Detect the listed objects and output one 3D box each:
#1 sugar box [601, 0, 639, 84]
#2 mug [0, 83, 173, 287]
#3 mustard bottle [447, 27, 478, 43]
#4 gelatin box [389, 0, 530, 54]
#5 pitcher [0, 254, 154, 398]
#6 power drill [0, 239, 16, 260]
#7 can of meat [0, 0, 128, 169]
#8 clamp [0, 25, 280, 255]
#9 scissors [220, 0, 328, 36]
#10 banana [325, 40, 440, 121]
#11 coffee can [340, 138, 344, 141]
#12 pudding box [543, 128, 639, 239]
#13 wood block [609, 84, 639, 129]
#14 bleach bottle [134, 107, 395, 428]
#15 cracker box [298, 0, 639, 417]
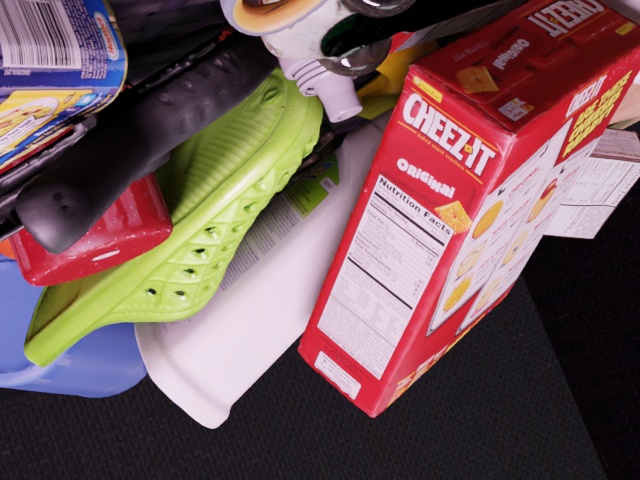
[{"bbox_3d":[0.233,-0.163,0.577,0.177,0.093,0.048,-26,173,33],"label":"sugar box"},{"bbox_3d":[-0.129,-0.025,0.567,0.093,0.081,0.117,-21,175,-11],"label":"mug"},{"bbox_3d":[0.097,-0.086,0.775,0.058,0.096,0.192,-21,175,-24],"label":"mustard bottle"},{"bbox_3d":[0.080,-0.136,0.573,0.089,0.030,0.073,-20,176,-24],"label":"gelatin box"},{"bbox_3d":[-0.241,0.074,0.942,0.149,0.145,0.243,-34,171,1],"label":"pitcher"},{"bbox_3d":[-0.248,0.018,0.650,0.187,0.057,0.184,-22,178,-7],"label":"power drill"},{"bbox_3d":[-0.131,-0.058,0.380,0.102,0.057,0.083,-24,177,27],"label":"can of meat"},{"bbox_3d":[-0.083,-0.043,0.454,0.209,0.036,0.165,-40,-161,-32],"label":"clamp"},{"bbox_3d":[0.001,-0.135,0.316,0.096,0.016,0.202,6,146,-25],"label":"scissors"},{"bbox_3d":[0.048,-0.106,0.695,0.069,0.037,0.198,-23,175,-7],"label":"banana"},{"bbox_3d":[0.051,-0.047,0.935,0.140,0.103,0.103,-21,174,-5],"label":"coffee can"},{"bbox_3d":[0.178,-0.046,0.807,0.113,0.039,0.090,3,137,-23],"label":"pudding box"},{"bbox_3d":[0.251,-0.150,0.789,0.090,0.090,0.206,-18,173,-32],"label":"wood block"},{"bbox_3d":[-0.004,0.001,0.679,0.251,0.068,0.103,-42,-152,2],"label":"bleach bottle"},{"bbox_3d":[0.082,-0.023,0.603,0.163,0.072,0.214,-34,154,-43],"label":"cracker box"}]
